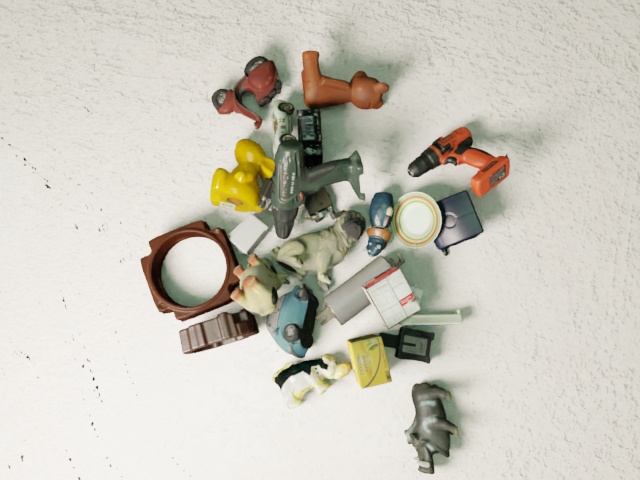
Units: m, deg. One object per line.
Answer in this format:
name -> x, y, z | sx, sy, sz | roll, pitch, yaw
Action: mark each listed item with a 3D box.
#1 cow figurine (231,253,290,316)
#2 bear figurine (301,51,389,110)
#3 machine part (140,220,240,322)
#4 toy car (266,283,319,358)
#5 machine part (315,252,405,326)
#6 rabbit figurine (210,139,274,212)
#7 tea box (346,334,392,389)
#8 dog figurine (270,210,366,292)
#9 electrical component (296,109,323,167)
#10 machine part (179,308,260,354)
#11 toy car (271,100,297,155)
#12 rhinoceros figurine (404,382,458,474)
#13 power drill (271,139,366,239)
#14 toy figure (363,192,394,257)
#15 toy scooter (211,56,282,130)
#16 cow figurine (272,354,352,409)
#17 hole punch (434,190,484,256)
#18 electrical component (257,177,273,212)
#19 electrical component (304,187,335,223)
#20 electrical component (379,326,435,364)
cow figurine -> -0.125, 0.096, 1.174 | 0.085, 0.195, 0.127 | -37, 113, 11
bear figurine -> 0.057, -0.371, 1.273 | 0.196, 0.120, 0.132 | -7, 78, -2
machine part -> -0.290, 0.070, 1.226 | 0.201, 0.087, 0.201 | -22, 83, -3
toy car -> -0.068, 0.177, 1.199 | 0.103, 0.109, 0.161 | 2, 70, 20
machine part -> 0.094, 0.114, 1.217 | 0.243, 0.079, 0.079 | -37, 82, -6
rabbit figurine -> -0.167, -0.158, 1.248 | 0.162, 0.121, 0.173 | 9, 65, -1
tea box -> 0.102, 0.255, 1.148 | 0.068, 0.169, 0.098 | -13, 80, -3
dog figurine -> -0.001, -0.002, 1.233 | 0.172, 0.121, 0.190 | 28, 71, -5
electrical component -> -0.024, -0.236, 1.244 | 0.058, 0.134, 0.115 | -5, 79, -1
machine part -> -0.218, 0.199, 1.165 | 0.179, 0.179, 0.056 | -18, 78, -2
toy car -> -0.085, -0.243, 1.242 | 0.056, 0.073, 0.202 | 0, 51, -7
rhinoceros figurine -> 0.240, 0.407, 1.170 | 0.112, 0.073, 0.190 | -1, 81, 0
power drill -> -0.007, -0.113, 1.184 | 0.207, 0.086, 0.231 | -5, 121, -2
toy figure -> 0.140, -0.034, 1.245 | 0.058, 0.064, 0.154 | 9, 80, -8
toy scooter -> -0.158, -0.344, 1.294 | 0.184, 0.075, 0.135 | -41, 83, -2
cow figurine -> -0.017, 0.298, 1.197 | 0.167, 0.068, 0.098 | -30, 76, -4
hole punch -> 0.306, -0.045, 1.234 | 0.116, 0.092, 0.142 | -21, 85, 1
electrical component -> -0.105, -0.111, 1.208 | 0.021, 0.063, 0.094 | 30, 98, 35
electrical component -> -0.012, -0.087, 1.265 | 0.078, 0.045, 0.102 | -20, 82, -1
electrical component -> 0.193, 0.232, 1.212 | 0.119, 0.047, 0.075 | 14, 81, 1
